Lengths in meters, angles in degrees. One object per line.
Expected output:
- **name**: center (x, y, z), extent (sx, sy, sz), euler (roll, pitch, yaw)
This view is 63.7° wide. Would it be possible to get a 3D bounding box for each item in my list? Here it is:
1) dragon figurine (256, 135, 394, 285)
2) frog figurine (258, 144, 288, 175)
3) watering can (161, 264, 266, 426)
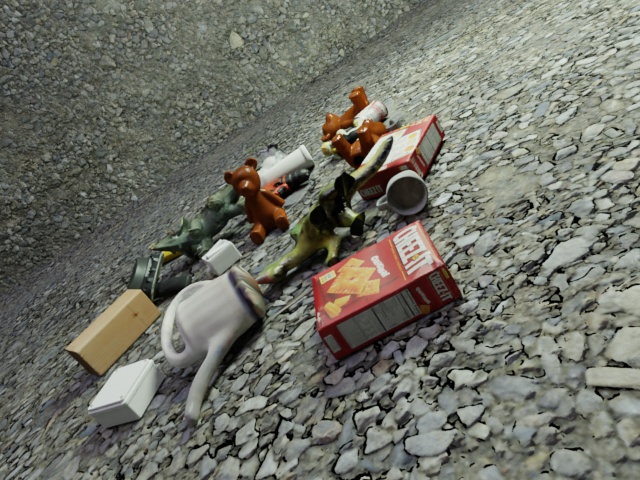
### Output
- **dragon figurine**: center (0.003, -0.057, 1.134), extent (0.416, 0.121, 0.241), euler (-53, 20, -22)
- **frog figurine**: center (-0.165, -0.230, 1.765), extent (0.137, 0.121, 0.162), euler (-7, 69, 34)
- **watering can**: center (-0.199, 0.173, 0.988), extent (0.225, 0.102, 0.354), euler (-35, 36, -3)
